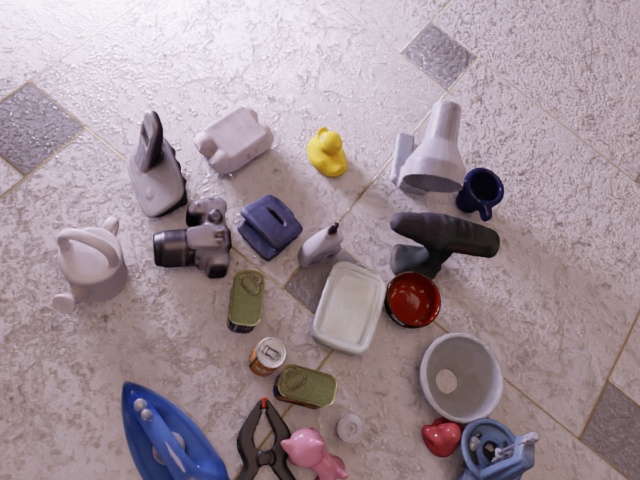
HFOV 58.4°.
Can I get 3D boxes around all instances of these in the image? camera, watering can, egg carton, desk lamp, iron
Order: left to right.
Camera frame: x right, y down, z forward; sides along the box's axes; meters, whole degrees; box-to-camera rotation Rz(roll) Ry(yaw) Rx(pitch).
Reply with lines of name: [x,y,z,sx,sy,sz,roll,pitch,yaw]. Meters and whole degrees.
watering can: [-0.377,0.038,0.944,0.101,0.194,0.173,1,69,-14]
iron: [-0.242,0.322,0.900,0.119,0.141,0.258,-35,81,-23]
camera: [-0.235,-0.005,1.049,0.137,0.100,0.143,-4,71,-16]
egg carton: [-0.171,-0.201,1.157,0.150,0.069,0.107,-40,84,-24]
desk lamp: [0.221,-0.173,1.170,0.118,0.213,0.203,13,67,-9]

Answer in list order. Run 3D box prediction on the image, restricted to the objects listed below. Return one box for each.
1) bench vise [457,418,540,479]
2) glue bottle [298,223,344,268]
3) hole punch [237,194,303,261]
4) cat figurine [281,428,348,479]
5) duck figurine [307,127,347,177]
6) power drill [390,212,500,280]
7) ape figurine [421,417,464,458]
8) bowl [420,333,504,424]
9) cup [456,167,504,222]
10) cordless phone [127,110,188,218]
bench vise: [0.305,0.400,0.970,0.122,0.219,0.207,5,68,-12]
glue bottle: [0.010,0.004,1.070,0.078,0.173,0.037,-16,74,-19]
hole punch: [-0.094,-0.033,1.102,0.108,0.091,0.101,46,66,5]
cat figurine: [-0.007,0.362,0.959,0.128,0.117,0.067,38,65,2]
duck figurine: [0.023,-0.188,1.194,0.078,0.086,0.104,-30,79,-22]
power drill: [0.213,0.011,1.100,0.230,0.208,0.075,5,68,-13]
ape figurine: [0.228,0.354,1.038,0.078,0.092,0.076,15,67,-8]
bowl: [0.258,0.265,1.089,0.168,0.074,0.167,5,69,-13]
cup: [0.336,-0.084,1.231,0.092,0.095,0.118,1,70,-14]
cordless phone: [-0.295,-0.136,1.037,0.094,0.185,0.147,-21,76,-21]
